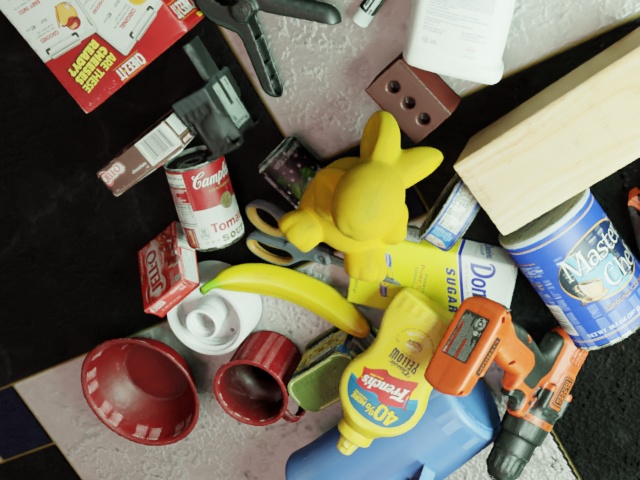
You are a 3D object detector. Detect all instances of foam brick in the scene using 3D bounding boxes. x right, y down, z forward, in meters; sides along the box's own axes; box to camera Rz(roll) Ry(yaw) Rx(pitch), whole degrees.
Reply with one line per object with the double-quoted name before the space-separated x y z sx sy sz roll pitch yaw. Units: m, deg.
"foam brick" 0.094 -0.146 1.073 0.078 0.051 0.053 45 121 -8

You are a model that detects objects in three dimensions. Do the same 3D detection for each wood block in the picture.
"wood block" 0.242 -0.103 1.020 0.206 0.090 0.090 -33 99 29

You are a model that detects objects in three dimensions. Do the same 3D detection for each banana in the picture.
"banana" -0.035 0.063 1.220 0.198 0.069 0.037 14 141 3

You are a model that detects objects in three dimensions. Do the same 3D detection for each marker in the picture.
"marker" 0.071 -0.259 1.040 0.020 0.020 0.121 37 122 -3

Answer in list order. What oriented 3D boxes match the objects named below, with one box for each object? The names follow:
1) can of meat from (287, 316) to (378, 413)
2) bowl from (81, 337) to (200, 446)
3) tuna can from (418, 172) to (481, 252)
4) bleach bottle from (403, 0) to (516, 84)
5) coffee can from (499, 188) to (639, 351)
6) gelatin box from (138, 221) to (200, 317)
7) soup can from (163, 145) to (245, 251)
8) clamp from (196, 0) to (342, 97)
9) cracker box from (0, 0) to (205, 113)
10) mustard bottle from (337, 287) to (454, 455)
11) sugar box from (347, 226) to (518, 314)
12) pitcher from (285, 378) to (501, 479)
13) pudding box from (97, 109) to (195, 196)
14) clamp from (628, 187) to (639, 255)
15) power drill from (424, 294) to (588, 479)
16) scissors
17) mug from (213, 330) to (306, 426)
"can of meat" 0.018 0.144 1.234 0.102 0.083 0.057 -35 102 30
"bowl" -0.218 0.180 1.349 0.162 0.055 0.162 8 119 15
"tuna can" 0.138 -0.031 1.099 0.034 0.086 0.086 32 122 -2
"bleach bottle" 0.150 -0.276 0.979 0.102 0.068 0.251 13 117 1
"coffee can" 0.262 0.026 1.078 0.103 0.102 0.140 -31 104 29
"gelatin box" -0.177 0.034 1.240 0.030 0.089 0.073 23 132 -39
"soup can" -0.128 -0.047 1.191 0.069 0.068 0.102 -5 115 21
"clamp" -0.073 -0.229 1.093 0.171 0.039 0.120 35 117 4
"cracker box" -0.248 -0.267 1.113 0.164 0.072 0.213 -32 104 31
"mustard bottle" 0.076 0.152 1.146 0.096 0.058 0.192 35 103 9
"sugar box" 0.123 0.041 1.166 0.176 0.048 0.093 13 121 13
"pitcher" 0.087 0.250 1.225 0.243 0.144 0.149 -40 72 24
"pudding box" -0.180 -0.104 1.165 0.114 0.090 0.039 -30 106 29
"clamp" 0.386 0.029 1.075 0.210 0.036 0.165 34 118 1
"power drill" 0.189 0.152 1.109 0.057 0.184 0.187 22 172 47
"scissors" -0.008 0.001 1.164 0.202 0.016 0.096 7 132 38
"mug" -0.061 0.169 1.275 0.117 0.081 0.093 41 122 -6
